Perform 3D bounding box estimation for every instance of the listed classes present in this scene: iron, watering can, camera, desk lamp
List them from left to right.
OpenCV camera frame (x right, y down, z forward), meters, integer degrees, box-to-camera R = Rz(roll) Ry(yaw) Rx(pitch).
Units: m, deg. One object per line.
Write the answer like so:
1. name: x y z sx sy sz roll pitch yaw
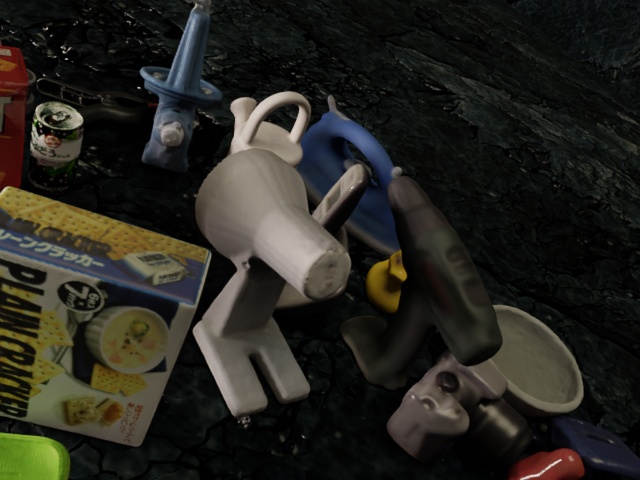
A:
1. watering can: -0.080 -0.128 0.801 0.172 0.194 0.101 40 39 14
2. desk lamp: -0.056 0.039 0.608 0.118 0.213 0.202 -8 50 -38
3. iron: 0.063 -0.105 0.909 0.257 0.141 0.119 45 40 20
4. camera: 0.175 0.201 0.664 0.136 0.100 0.143 42 39 17

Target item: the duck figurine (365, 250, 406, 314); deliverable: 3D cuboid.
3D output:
1. duck figurine: 0.116 0.045 0.817 0.077 0.086 0.105 33 38 6

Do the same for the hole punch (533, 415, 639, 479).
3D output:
1. hole punch: 0.332 0.263 0.702 0.109 0.091 0.101 19 38 -13

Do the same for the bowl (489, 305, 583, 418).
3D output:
1. bowl: 0.261 0.174 0.771 0.168 0.074 0.167 18 39 -15

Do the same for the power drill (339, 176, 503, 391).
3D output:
1. power drill: 0.107 0.069 0.682 0.076 0.208 0.229 -5 49 -36

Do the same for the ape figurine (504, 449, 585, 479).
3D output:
1. ape figurine: 0.260 0.270 0.647 0.076 0.092 0.078 33 38 6

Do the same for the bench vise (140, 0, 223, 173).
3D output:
1. bench vise: -0.183 -0.217 0.815 0.122 0.219 0.207 0 46 -32

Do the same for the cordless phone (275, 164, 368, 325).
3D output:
1. cordless phone: 0.007 0.003 0.714 0.094 0.185 0.147 16 39 -16
